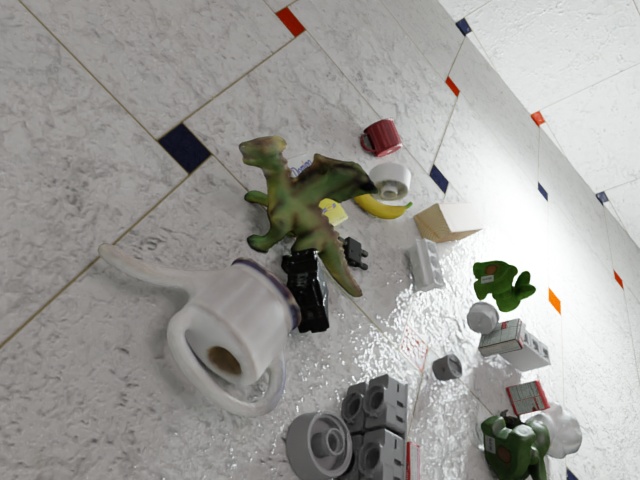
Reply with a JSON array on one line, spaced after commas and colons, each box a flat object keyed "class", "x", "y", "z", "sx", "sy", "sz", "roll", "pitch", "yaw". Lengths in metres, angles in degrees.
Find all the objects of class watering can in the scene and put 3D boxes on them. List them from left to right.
[{"class": "watering can", "x": -0.157, "y": 0.100, "z": 0.789, "sx": 0.346, "sy": 0.102, "sz": 0.228, "roll": 52, "pitch": 37, "yaw": -7}]

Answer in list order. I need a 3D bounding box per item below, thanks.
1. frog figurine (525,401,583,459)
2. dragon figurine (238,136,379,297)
[{"class": "frog figurine", "x": 0.596, "y": 0.483, "z": 1.321, "sx": 0.157, "sy": 0.122, "sz": 0.140, "roll": 36, "pitch": 61, "yaw": -42}, {"class": "dragon figurine", "x": 0.003, "y": -0.049, "z": 0.965, "sx": 0.406, "sy": 0.239, "sz": 0.125, "roll": 35, "pitch": 38, "yaw": -23}]
